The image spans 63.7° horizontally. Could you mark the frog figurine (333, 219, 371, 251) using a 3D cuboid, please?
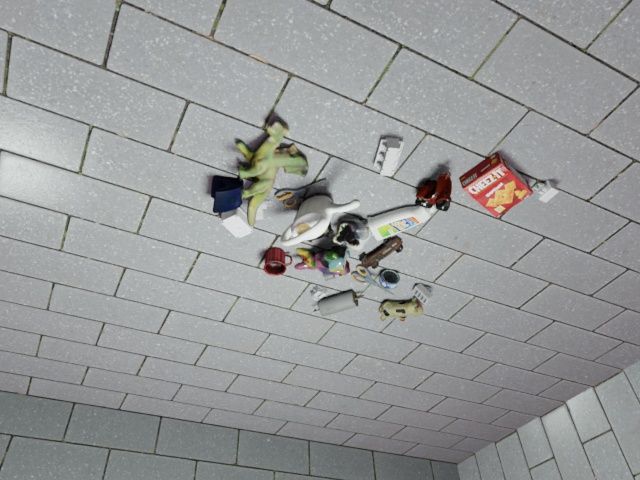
[{"bbox_3d":[0.136,-0.021,1.993,0.136,0.123,0.159,-13,172,28],"label":"frog figurine"}]

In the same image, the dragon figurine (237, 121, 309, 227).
[{"bbox_3d":[-0.155,-0.224,1.741,0.243,0.125,0.400,-9,132,-7],"label":"dragon figurine"}]

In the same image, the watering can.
[{"bbox_3d":[0.006,-0.091,1.810,0.344,0.229,0.103,-28,114,24],"label":"watering can"}]
